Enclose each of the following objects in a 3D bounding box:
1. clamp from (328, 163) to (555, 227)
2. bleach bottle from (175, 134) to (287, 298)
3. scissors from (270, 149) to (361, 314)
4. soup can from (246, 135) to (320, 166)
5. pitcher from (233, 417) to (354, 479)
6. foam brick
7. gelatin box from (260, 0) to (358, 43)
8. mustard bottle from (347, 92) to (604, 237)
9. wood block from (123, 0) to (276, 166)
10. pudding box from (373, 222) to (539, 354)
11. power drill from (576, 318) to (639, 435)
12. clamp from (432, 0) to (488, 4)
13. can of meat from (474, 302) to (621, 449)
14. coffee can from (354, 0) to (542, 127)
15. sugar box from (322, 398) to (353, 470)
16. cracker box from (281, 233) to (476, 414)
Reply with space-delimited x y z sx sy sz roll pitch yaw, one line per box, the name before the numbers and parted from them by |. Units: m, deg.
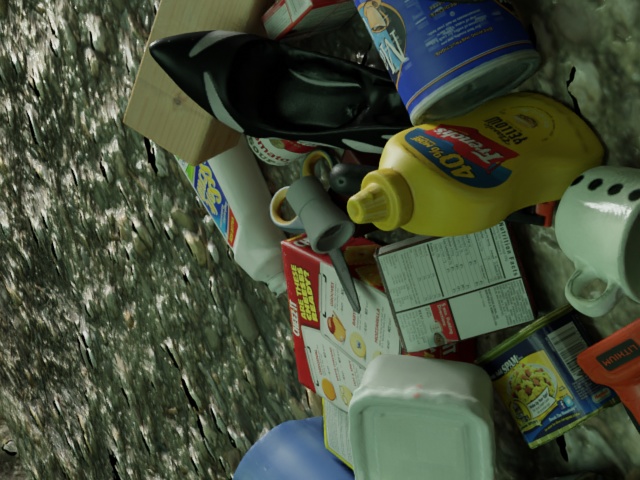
clamp | 0.105 -0.041 0.841 0.172 0.120 0.039 14 110 21
bleach bottle | -0.093 -0.055 1.174 0.251 0.068 0.103 60 150 10
scissors | -0.007 0.001 1.004 0.096 0.016 0.202 -31 47 31
soup can | -0.022 -0.114 1.015 0.102 0.068 0.068 -23 88 61
pitcher | 0.017 0.322 1.153 0.243 0.144 0.149 37 135 38
foam brick | 0.047 -0.050 0.959 0.051 0.052 0.078 54 148 24
gelatin box | -0.001 -0.204 0.922 0.089 0.073 0.030 -28 83 61
mustard bottle | 0.099 -0.047 0.738 0.096 0.191 0.058 45 142 35
wood block | -0.100 -0.186 0.997 0.091 0.090 0.206 32 120 12
pudding box | 0.109 0.035 0.861 0.039 0.113 0.090 -46 -61 -80
power drill | 0.266 0.131 0.711 0.188 0.057 0.185 62 149 12
clamp | 0.119 -0.223 0.677 0.210 0.036 0.164 -18 87 28
can of meat | 0.180 0.108 0.838 0.084 0.057 0.102 60 149 12
coffee can | 0.084 -0.167 0.778 0.140 0.102 0.103 65 150 8
sugar box | 0.072 0.212 1.087 0.176 0.048 0.093 29 132 43
cracker box | 0.056 0.093 1.015 0.214 0.072 0.164 25 128 51
